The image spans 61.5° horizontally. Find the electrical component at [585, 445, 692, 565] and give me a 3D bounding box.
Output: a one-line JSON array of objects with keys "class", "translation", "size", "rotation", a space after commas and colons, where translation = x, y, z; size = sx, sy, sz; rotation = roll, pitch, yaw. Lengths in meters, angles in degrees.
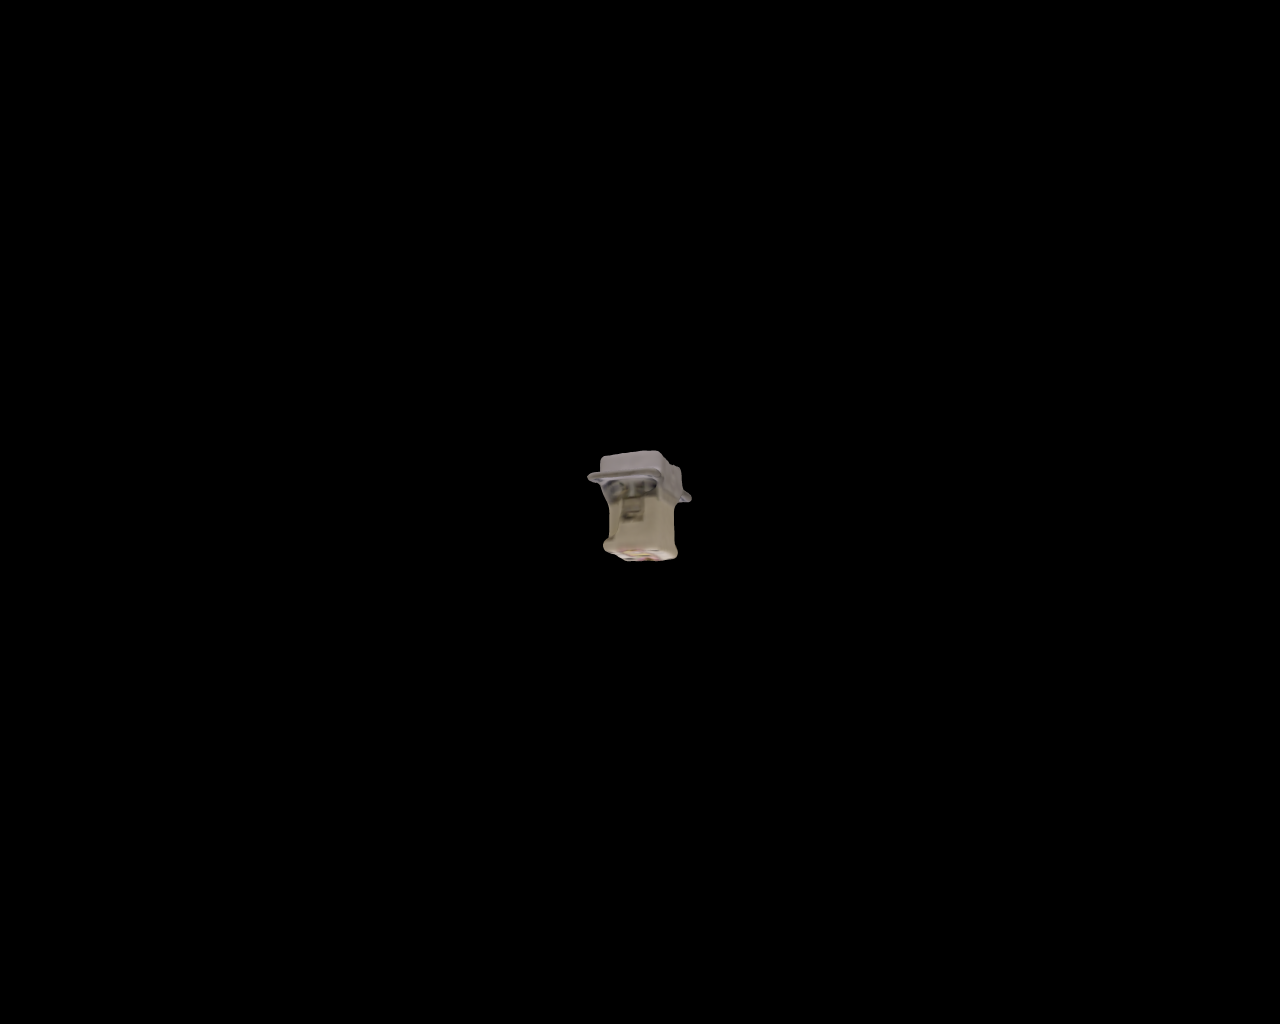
[{"class": "electrical component", "translation": [0.001, -0.003, 0.650], "size": [0.042, 0.064, 0.081], "rotation": [-4, -12, 19]}]
